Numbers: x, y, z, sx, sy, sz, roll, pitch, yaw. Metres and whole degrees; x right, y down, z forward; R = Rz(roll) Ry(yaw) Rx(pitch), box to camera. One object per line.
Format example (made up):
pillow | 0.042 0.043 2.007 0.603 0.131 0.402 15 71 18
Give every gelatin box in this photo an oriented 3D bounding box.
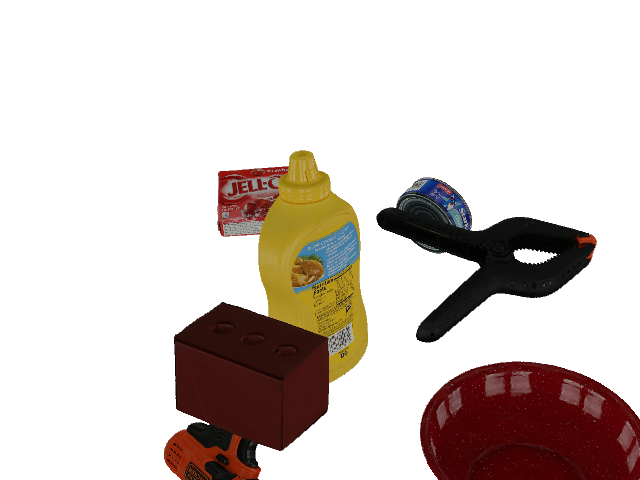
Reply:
gelatin box | -0.064 -0.042 1.125 0.089 0.073 0.030 -3 -41 0

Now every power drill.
power drill | -0.061 0.175 0.991 0.185 0.188 0.057 29 10 41

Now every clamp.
clamp | 0.167 0.027 1.029 0.210 0.164 0.036 -2 -42 -5

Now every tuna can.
tuna can | 0.129 -0.028 1.226 0.086 0.086 0.033 0 34 50

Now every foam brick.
foam brick | -0.040 0.079 0.625 0.078 0.051 0.052 16 28 26

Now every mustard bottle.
mustard bottle | -0.007 0.020 0.858 0.058 0.192 0.096 20 35 40

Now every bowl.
bowl | 0.151 0.160 0.768 0.162 0.055 0.162 -1 35 0
